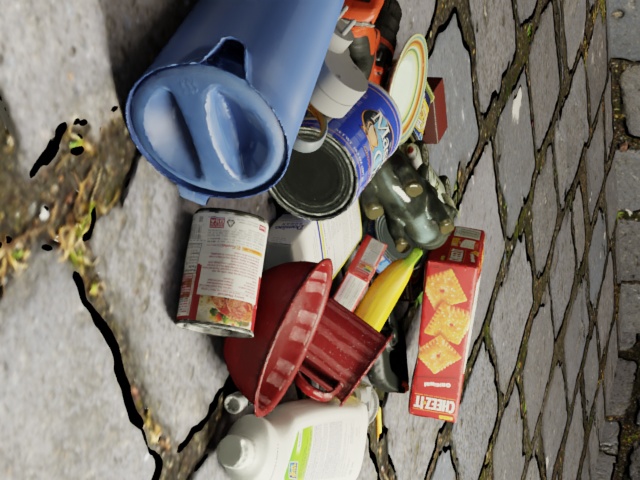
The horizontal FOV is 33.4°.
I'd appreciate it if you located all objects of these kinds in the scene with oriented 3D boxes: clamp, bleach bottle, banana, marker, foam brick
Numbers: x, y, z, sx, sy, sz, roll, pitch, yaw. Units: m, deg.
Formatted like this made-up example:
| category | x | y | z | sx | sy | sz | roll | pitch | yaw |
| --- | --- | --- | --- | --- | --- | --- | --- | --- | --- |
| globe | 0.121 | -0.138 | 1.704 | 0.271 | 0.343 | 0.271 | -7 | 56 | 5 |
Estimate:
| category | x | y | z | sx | sy | sz | roll | pitch | yaw |
| --- | --- | --- | --- | --- | --- | --- | --- | --- | --- |
| clamp | 0.079 | 0.113 | 1.358 | 0.210 | 0.036 | 0.164 | 65 | 36 | -42 |
| bleach bottle | -0.030 | 0.204 | 1.084 | 0.250 | 0.068 | 0.102 | 21 | 74 | -64 |
| banana | 0.053 | 0.093 | 1.215 | 0.197 | 0.037 | 0.070 | -59 | 173 | -18 |
| marker | -0.059 | 0.148 | 1.060 | 0.121 | 0.020 | 0.020 | -18 | 109 | -66 |
| foam brick | 0.139 | -0.175 | 1.439 | 0.051 | 0.053 | 0.078 | -54 | 141 | -52 |

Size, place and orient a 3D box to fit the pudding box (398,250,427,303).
| category | x | y | z | sx | sy | sz | roll | pitch | yaw |
| --- | --- | --- | --- | --- | --- | --- | --- | --- | --- |
| pudding box | 0.126 | 0.022 | 1.454 | 0.113 | 0.039 | 0.090 | -44 | 133 | -57 |

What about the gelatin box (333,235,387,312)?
| category | x | y | z | sx | sy | sz | roll | pitch | yaw |
| --- | --- | --- | --- | --- | --- | --- | --- | --- | --- |
| gelatin box | 0.040 | 0.049 | 1.216 | 0.073 | 0.030 | 0.089 | -59 | 176 | -50 |

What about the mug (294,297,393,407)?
| category | x | y | z | sx | sy | sz | roll | pitch | yaw |
| --- | --- | --- | --- | --- | --- | --- | --- | --- | --- |
| mug | 0.011 | 0.120 | 1.110 | 0.117 | 0.081 | 0.093 | -49 | 173 | -44 |

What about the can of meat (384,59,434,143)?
| category | x | y | z | sx | sy | sz | roll | pitch | yaw |
| --- | --- | --- | --- | --- | --- | --- | --- | --- | --- |
| can of meat | 0.101 | -0.166 | 1.348 | 0.102 | 0.058 | 0.084 | 50 | 50 | -58 |

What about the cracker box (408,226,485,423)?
| category | x | y | z | sx | sy | sz | roll | pitch | yaw |
| --- | --- | --- | --- | --- | --- | --- | --- | --- | --- |
| cracker box | 0.165 | 0.104 | 1.398 | 0.164 | 0.072 | 0.214 | -57 | 155 | -69 |

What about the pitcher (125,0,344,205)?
| category | x | y | z | sx | sy | sz | roll | pitch | yaw |
| --- | --- | --- | --- | --- | --- | --- | --- | --- | --- |
| pitcher | -0.061 | -0.152 | 0.901 | 0.145 | 0.149 | 0.242 | 54 | 38 | -31 |

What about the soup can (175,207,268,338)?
| category | x | y | z | sx | sy | sz | roll | pitch | yaw |
| --- | --- | --- | --- | --- | --- | --- | --- | --- | --- |
| soup can | -0.084 | 0.029 | 0.923 | 0.068 | 0.069 | 0.102 | 33 | 63 | -64 |

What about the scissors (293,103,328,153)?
| category | x | y | z | sx | sy | sz | roll | pitch | yaw |
| --- | --- | --- | --- | --- | --- | --- | --- | --- | --- |
| scissors | -0.043 | -0.155 | 1.040 | 0.202 | 0.096 | 0.016 | -105 | -158 | -44 |

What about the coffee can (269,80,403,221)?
| category | x | y | z | sx | sy | sz | roll | pitch | yaw |
| --- | --- | --- | --- | --- | --- | --- | --- | --- | --- |
| coffee can | 0.015 | -0.096 | 1.095 | 0.140 | 0.103 | 0.103 | -51 | 139 | -53 |

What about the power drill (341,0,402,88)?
| category | x | y | z | sx | sy | sz | roll | pitch | yaw |
| --- | --- | --- | --- | --- | --- | --- | --- | --- | --- |
| power drill | 0.054 | -0.240 | 1.173 | 0.187 | 0.057 | 0.184 | 81 | 24 | -61 |

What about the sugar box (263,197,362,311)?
| category | x | y | z | sx | sy | sz | roll | pitch | yaw |
| --- | --- | --- | --- | --- | --- | --- | --- | --- | --- |
| sugar box | -0.008 | 0.001 | 1.129 | 0.176 | 0.048 | 0.093 | -48 | 138 | -52 |

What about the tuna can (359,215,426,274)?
| category | x | y | z | sx | sy | sz | roll | pitch | yaw |
| --- | --- | --- | --- | --- | --- | --- | --- | --- | --- |
| tuna can | 0.089 | 0.003 | 1.319 | 0.086 | 0.034 | 0.086 | 22 | 53 | -34 |

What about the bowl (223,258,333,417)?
| category | x | y | z | sx | sy | sz | roll | pitch | yaw |
| --- | --- | --- | --- | --- | --- | --- | --- | --- | --- |
| bowl | -0.045 | 0.081 | 1.000 | 0.162 | 0.055 | 0.162 | -61 | 167 | -25 |
